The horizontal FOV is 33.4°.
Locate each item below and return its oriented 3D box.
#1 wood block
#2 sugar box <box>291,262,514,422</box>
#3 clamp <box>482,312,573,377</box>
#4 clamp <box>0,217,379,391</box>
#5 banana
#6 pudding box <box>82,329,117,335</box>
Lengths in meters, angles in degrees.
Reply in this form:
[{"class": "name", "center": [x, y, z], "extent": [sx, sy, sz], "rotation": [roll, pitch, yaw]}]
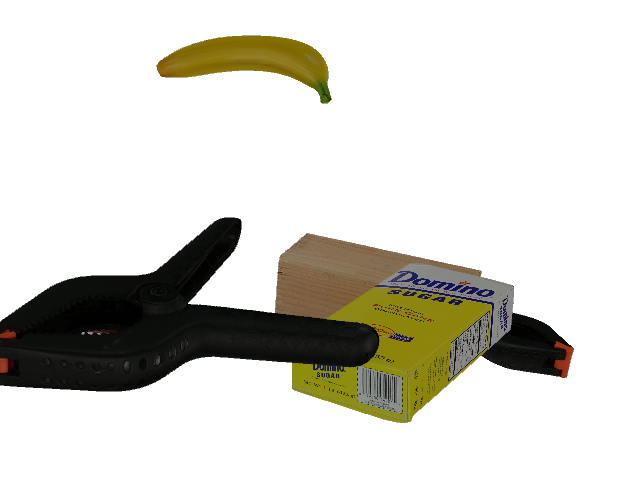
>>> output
[{"class": "wood block", "center": [0.062, 0.066, 1.179], "extent": [0.206, 0.091, 0.090], "rotation": [13, 23, 17]}, {"class": "sugar box", "center": [0.065, 0.068, 0.778], "extent": [0.093, 0.048, 0.175], "rotation": [13, 27, 29]}, {"class": "clamp", "center": [0.157, 0.078, 0.994], "extent": [0.172, 0.039, 0.120], "rotation": [20, 32, 23]}, {"class": "clamp", "center": [-0.094, 0.039, 0.615], "extent": [0.209, 0.036, 0.165], "rotation": [-9, 30, -27]}, {"class": "banana", "center": [-0.072, -0.186, 1.107], "extent": [0.198, 0.037, 0.069], "rotation": [10, 44, 20]}, {"class": "pudding box", "center": [-0.222, 0.103, 1.213], "extent": [0.114, 0.039, 0.090], "rotation": [3, 17, 19]}]
